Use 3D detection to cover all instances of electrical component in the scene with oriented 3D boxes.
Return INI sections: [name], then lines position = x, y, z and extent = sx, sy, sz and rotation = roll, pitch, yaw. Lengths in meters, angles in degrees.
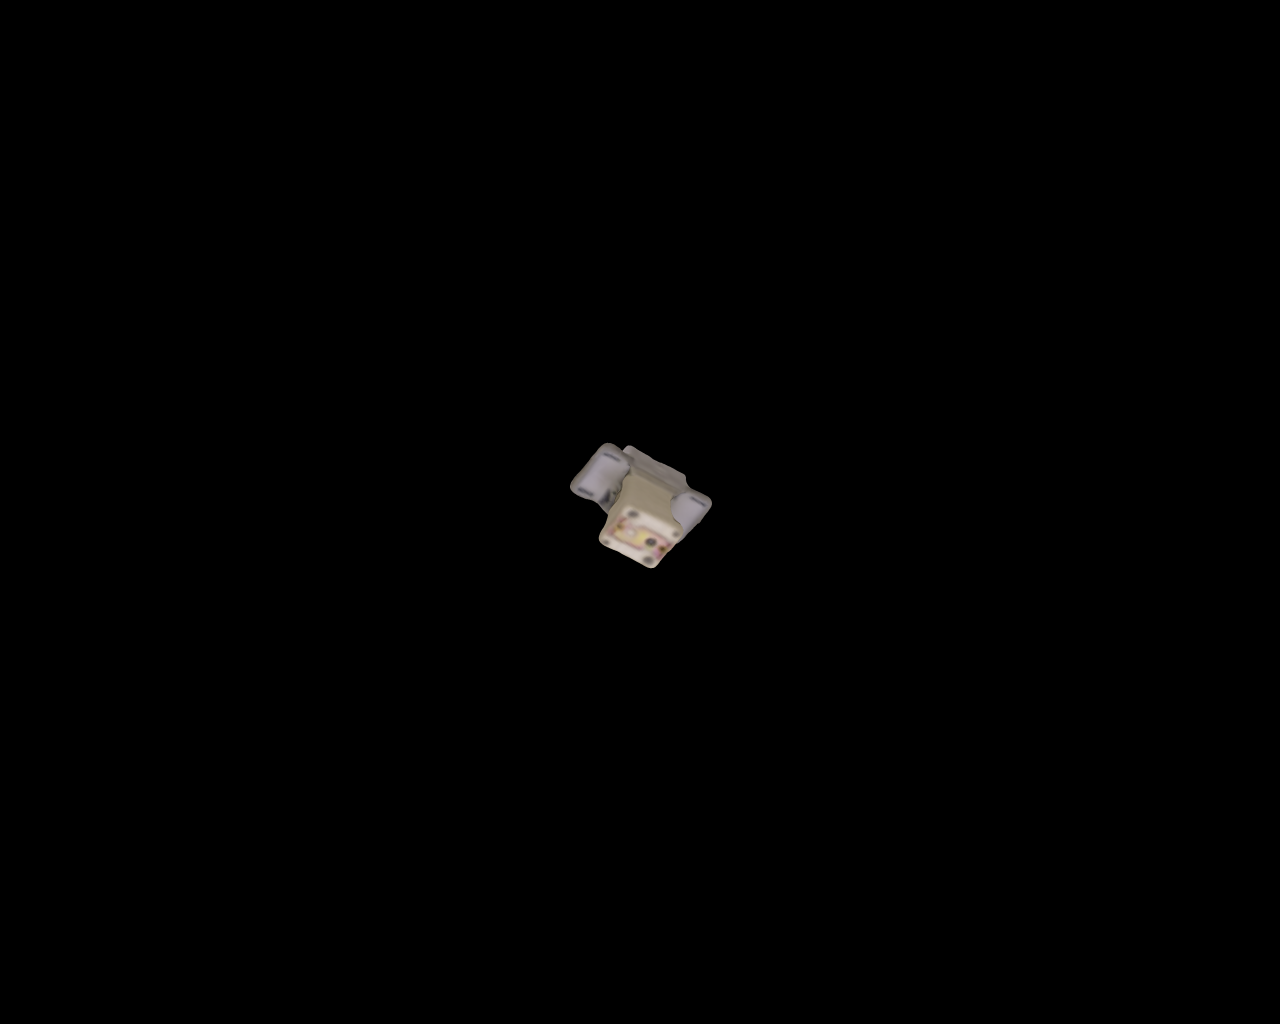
[electrical component]
position = 0.001, -0.003, 0.650
extent = 0.081, 0.042, 0.064
rotation = 27, 33, -19
